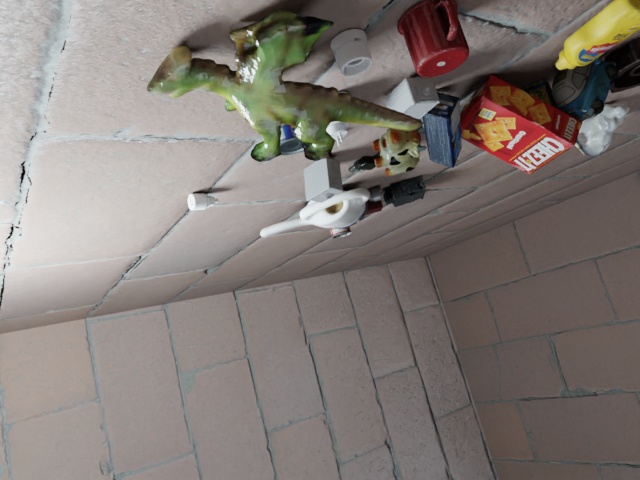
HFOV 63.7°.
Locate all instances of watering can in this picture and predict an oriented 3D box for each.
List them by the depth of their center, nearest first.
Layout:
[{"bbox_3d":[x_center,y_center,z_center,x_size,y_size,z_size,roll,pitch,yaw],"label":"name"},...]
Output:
[{"bbox_3d":[0.005,-0.078,1.558,0.345,0.105,0.224,-22,-12,23],"label":"watering can"}]

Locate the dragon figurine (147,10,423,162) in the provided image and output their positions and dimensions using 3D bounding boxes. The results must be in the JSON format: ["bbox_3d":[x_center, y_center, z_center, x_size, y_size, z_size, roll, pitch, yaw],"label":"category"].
[{"bbox_3d":[-0.031,-0.223,0.739,0.410,0.124,0.239,-5,-20,-5],"label":"dragon figurine"}]

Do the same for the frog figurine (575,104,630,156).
[{"bbox_3d":[0.795,-0.317,1.450,0.157,0.122,0.140,-33,13,31],"label":"frog figurine"}]
